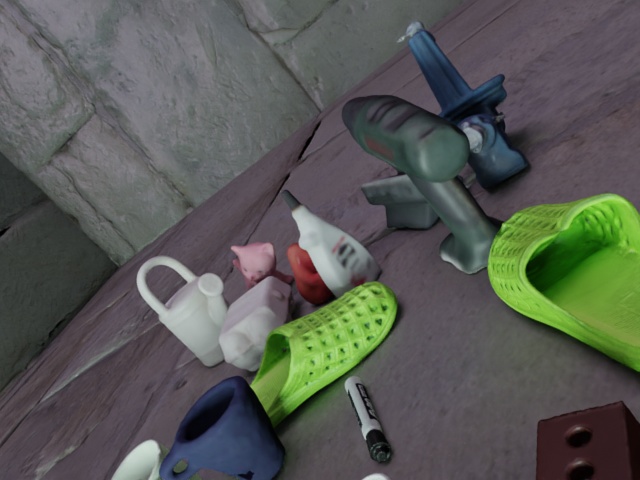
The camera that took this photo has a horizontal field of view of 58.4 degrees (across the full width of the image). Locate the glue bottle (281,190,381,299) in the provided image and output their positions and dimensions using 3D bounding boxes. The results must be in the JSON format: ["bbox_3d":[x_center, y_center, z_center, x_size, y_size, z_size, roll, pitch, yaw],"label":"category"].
[{"bbox_3d":[0.007,0.003,0.741,0.037,0.173,0.078,-24,24,44],"label":"glue bottle"}]

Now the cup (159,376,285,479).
[{"bbox_3d":[-0.089,0.208,0.566,0.118,0.095,0.091,-46,17,-17],"label":"cup"}]

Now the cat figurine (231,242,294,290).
[{"bbox_3d":[-0.109,0.047,0.984,0.067,0.118,0.127,-50,19,-27],"label":"cat figurine"}]

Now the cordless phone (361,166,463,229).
[{"bbox_3d":[0.098,-0.110,0.806,0.094,0.185,0.147,-48,18,-21],"label":"cordless phone"}]

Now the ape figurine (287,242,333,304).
[{"bbox_3d":[-0.011,0.041,0.826,0.076,0.092,0.078,-36,17,17],"label":"ape figurine"}]

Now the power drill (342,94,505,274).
[{"bbox_3d":[0.114,-0.069,0.624,0.075,0.209,0.229,-41,17,-1],"label":"power drill"}]

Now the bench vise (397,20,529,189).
[{"bbox_3d":[0.190,-0.189,0.745,0.121,0.220,0.207,-38,17,9],"label":"bench vise"}]

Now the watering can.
[{"bbox_3d":[-0.208,0.101,0.928,0.172,0.194,0.101,-34,18,23],"label":"watering can"}]

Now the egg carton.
[{"bbox_3d":[-0.087,0.119,0.834,0.107,0.069,0.150,-37,17,14],"label":"egg carton"}]
